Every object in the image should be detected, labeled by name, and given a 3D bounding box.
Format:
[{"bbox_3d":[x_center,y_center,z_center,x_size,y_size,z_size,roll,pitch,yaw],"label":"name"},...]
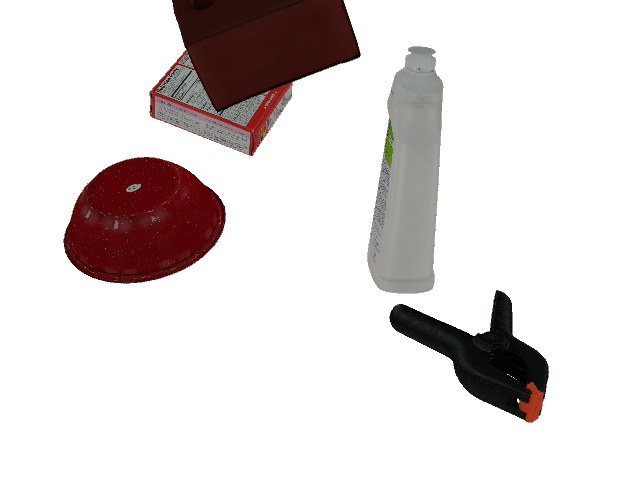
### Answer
[{"bbox_3d":[0.095,-0.076,1.126,0.068,0.251,0.102,0,26,-9],"label":"bleach bottle"},{"bbox_3d":[-0.028,-0.109,0.516,0.078,0.053,0.051,-21,-32,5],"label":"foam brick"},{"bbox_3d":[-0.176,-0.032,1.034,0.162,0.055,0.162,-5,41,4],"label":"bowl"},{"bbox_3d":[0.152,0.094,0.931,0.120,0.039,0.172,-17,37,-24],"label":"clamp"},{"bbox_3d":[-0.075,-0.110,0.817,0.089,0.073,0.030,21,-39,11],"label":"gelatin box"}]
